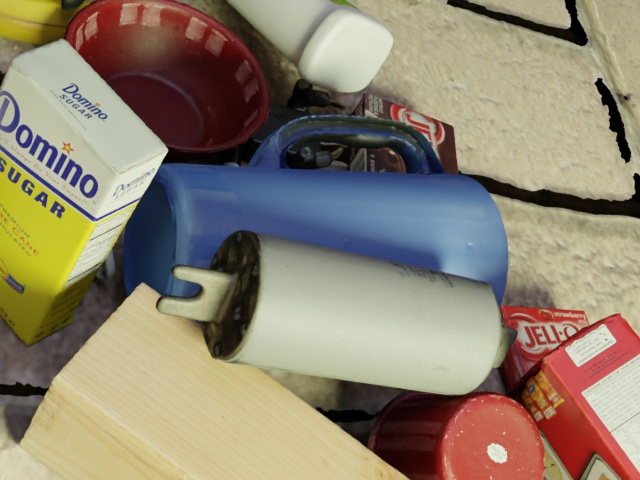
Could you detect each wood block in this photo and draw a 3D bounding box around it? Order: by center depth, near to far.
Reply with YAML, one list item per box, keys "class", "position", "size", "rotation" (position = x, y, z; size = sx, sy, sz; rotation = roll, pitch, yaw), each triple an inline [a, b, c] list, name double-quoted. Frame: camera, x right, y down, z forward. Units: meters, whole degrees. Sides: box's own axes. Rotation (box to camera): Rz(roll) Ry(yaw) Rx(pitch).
- class: "wood block"
  position: [-0.059, 0.134, 0.626]
  size: [0.206, 0.090, 0.090]
  rotation: [36, 44, 0]

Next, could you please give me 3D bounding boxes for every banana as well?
- class: "banana"
  position: [-0.230, -0.178, 0.824]
  size: [0.197, 0.037, 0.070]
  rotation: [2, 32, -32]

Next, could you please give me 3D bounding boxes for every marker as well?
- class: "marker"
  position: [-0.068, -0.030, 0.806]
  size: [0.020, 0.020, 0.121]
  rotation: [14, 48, -21]

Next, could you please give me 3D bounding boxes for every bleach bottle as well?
- class: "bleach bottle"
  position: [-0.055, -0.224, 0.918]
  size: [0.251, 0.068, 0.102]
  rotation: [43, 20, 25]

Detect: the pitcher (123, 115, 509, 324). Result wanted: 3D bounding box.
- class: "pitcher"
  position: [-0.005, 0.001, 0.729]
  size: [0.242, 0.145, 0.149]
  rotation: [4, 29, -30]

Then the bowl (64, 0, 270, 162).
- class: "bowl"
  position: [-0.122, -0.113, 0.816]
  size: [0.162, 0.055, 0.162]
  rotation: [16, 48, -19]

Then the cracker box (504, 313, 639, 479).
- class: "cracker box"
  position: [0.208, 0.168, 0.690]
  size: [0.072, 0.164, 0.214]
  rotation: [-30, 73, -17]

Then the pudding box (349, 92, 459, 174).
- class: "pudding box"
  position: [0.071, -0.065, 0.902]
  size: [0.090, 0.039, 0.113]
  rotation: [18, 47, -17]

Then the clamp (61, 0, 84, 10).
- class: "clamp"
  position: [-0.203, -0.245, 0.874]
  size: [0.165, 0.036, 0.209]
  rotation: [33, 36, 19]

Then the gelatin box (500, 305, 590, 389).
- class: "gelatin box"
  position: [0.182, 0.090, 0.846]
  size: [0.089, 0.030, 0.073]
  rotation: [6, 51, -27]

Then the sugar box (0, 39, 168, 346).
- class: "sugar box"
  position: [-0.163, -0.023, 0.631]
  size: [0.093, 0.176, 0.048]
  rotation: [46, 45, 10]

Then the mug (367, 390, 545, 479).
- class: "mug"
  position: [0.091, 0.152, 0.690]
  size: [0.093, 0.082, 0.117]
  rotation: [3, 79, -27]
